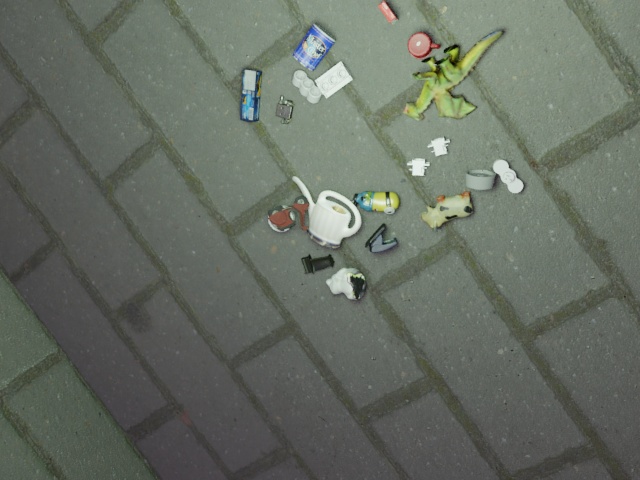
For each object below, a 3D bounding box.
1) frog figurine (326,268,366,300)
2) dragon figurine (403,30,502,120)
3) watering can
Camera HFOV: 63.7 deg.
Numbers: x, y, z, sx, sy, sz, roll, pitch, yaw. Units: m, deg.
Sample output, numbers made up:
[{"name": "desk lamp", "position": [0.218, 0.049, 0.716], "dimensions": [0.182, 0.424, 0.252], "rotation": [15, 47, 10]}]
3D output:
[{"name": "frog figurine", "position": [0.110, 0.183, 2.130], "dimensions": [0.158, 0.125, 0.136], "rotation": [-13, 115, 55]}, {"name": "dragon figurine", "position": [0.479, -0.552, 1.840], "dimensions": [0.408, 0.125, 0.239], "rotation": [-19, 117, 21]}, {"name": "watering can", "position": [0.006, -0.104, 2.075], "dimensions": [0.350, 0.105, 0.221], "rotation": [30, 114, 22]}]
